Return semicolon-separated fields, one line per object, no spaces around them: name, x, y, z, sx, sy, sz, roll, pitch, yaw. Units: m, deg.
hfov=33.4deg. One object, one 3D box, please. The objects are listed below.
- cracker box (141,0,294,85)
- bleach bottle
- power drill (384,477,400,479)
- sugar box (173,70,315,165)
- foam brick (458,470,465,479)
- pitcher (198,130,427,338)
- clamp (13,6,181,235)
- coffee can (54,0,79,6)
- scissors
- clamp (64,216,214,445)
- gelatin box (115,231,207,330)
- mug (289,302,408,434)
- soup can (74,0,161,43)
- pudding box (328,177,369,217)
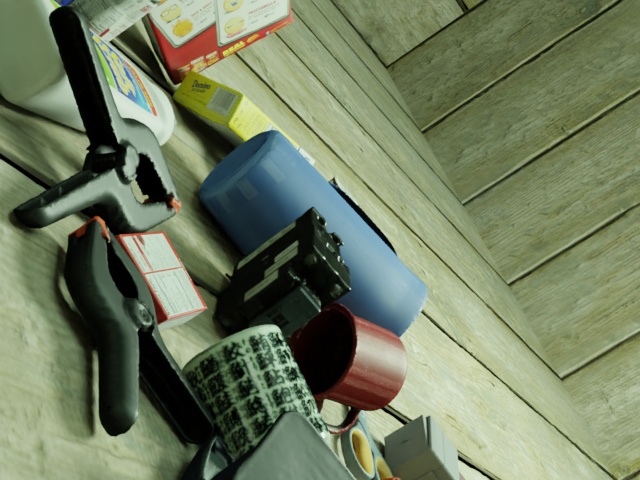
cracker box;-0.123;-0.286;1.158;0.072;0.164;0.213;56;-9;25
bleach bottle;-0.193;-0.135;0.916;0.102;0.068;0.250;62;12;15
power drill;0.064;0.280;0.862;0.184;0.057;0.187;55;15;-22
sugar box;-0.085;-0.129;1.251;0.093;0.048;0.176;29;-3;34
foam brick;0.133;0.282;1.121;0.053;0.051;0.078;54;13;-6
pitcher;-0.007;0.001;1.111;0.242;0.145;0.149;50;-6;-17
clamp;-0.163;-0.051;0.809;0.210;0.036;0.164;57;37;-59
coffee can;-0.258;-0.261;0.882;0.140;0.103;0.103;47;16;-37
scissors;0.049;0.200;1.090;0.096;0.016;0.201;55;13;-12
clamp;-0.126;0.066;0.726;0.120;0.039;0.171;49;17;-59
gelatin box;-0.129;0.032;0.813;0.073;0.030;0.089;59;13;5
mug;0.025;0.126;1.005;0.081;0.093;0.117;25;75;-39
soup can;-0.204;-0.214;0.970;0.068;0.102;0.068;52;14;-19
pudding box;0.017;-0.009;1.311;0.113;0.090;0.039;51;12;-19
